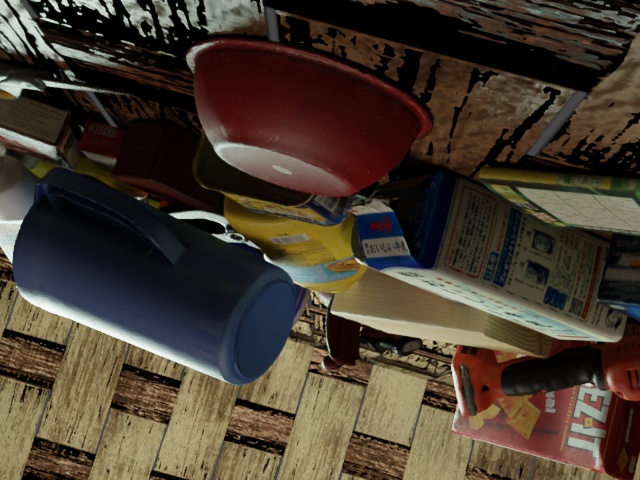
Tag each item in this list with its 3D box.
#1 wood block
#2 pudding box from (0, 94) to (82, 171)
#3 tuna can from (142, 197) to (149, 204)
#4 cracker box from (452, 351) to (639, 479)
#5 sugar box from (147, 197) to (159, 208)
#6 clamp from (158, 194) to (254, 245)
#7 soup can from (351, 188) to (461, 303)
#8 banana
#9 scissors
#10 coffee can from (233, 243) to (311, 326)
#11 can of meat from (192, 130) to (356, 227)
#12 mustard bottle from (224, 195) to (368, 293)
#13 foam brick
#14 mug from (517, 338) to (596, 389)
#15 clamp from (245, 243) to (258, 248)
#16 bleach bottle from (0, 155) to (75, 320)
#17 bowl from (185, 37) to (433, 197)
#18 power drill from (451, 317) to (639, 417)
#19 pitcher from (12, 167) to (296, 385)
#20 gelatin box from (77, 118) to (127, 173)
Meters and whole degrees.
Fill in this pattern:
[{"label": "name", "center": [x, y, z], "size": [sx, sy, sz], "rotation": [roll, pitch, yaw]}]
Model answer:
[{"label": "wood block", "center": [0.115, 0.045, 0.989], "size": [0.090, 0.091, 0.207], "rotation": [22, 169, -36]}, {"label": "pudding box", "center": [-0.269, -0.104, 0.938], "size": [0.113, 0.039, 0.090], "rotation": [17, 171, -1]}, {"label": "tuna can", "center": [-0.230, -0.031, 1.154], "size": [0.086, 0.086, 0.033], "rotation": [13, 168, 20]}, {"label": "cracker box", "center": [0.267, 0.170, 1.229], "size": [0.214, 0.164, 0.072], "rotation": [7, 169, 45]}, {"label": "sugar box", "center": [-0.266, -0.027, 1.213], "size": [0.176, 0.093, 0.048], "rotation": [24, 167, -39]}, {"label": "clamp", "center": [-0.069, -0.022, 1.018], "size": [0.171, 0.039, 0.120], "rotation": [12, 150, -6]}, {"label": "soup can", "center": [0.085, 0.004, 0.875], "size": [0.102, 0.068, 0.069], "rotation": [22, 169, -27]}, {"label": "banana", "center": [-0.249, -0.062, 1.094], "size": [0.198, 0.037, 0.069], "rotation": [4, -152, 22]}, {"label": "scissors", "center": [-0.221, -0.120, 0.833], "size": [0.202, 0.016, 0.096], "rotation": [15, 172, 13]}, {"label": "coffee can", "center": [-0.095, 0.048, 1.328], "size": [0.140, 0.103, 0.103], "rotation": [22, 169, -29]}, {"label": "can of meat", "center": [-0.030, -0.049, 0.802], "size": [0.102, 0.057, 0.083], "rotation": [13, 172, 23]}, {"label": "mustard bottle", "center": [-0.006, 0.001, 0.936], "size": [0.096, 0.058, 0.191], "rotation": [-7, 153, 17]}, {"label": "foam brick", "center": [-0.122, -0.062, 0.892], "size": [0.051, 0.053, 0.078], "rotation": [8, 166, 43]}, {"label": "mug", "center": [0.261, 0.107, 1.127], "size": [0.093, 0.081, 0.117], "rotation": [9, 168, 37]}, {"label": "clamp", "center": [-0.082, -0.021, 1.106], "size": [0.210, 0.036, 0.164], "rotation": [13, 164, 2]}, {"label": "bleach bottle", "center": [-0.290, -0.010, 1.074], "size": [0.103, 0.068, 0.250], "rotation": [15, 151, 24]}, {"label": "bowl", "center": [-0.014, -0.068, 0.667], "size": [0.162, 0.055, 0.162], "rotation": [16, 170, 3]}, {"label": "power drill", "center": [0.224, 0.110, 1.005], "size": [0.188, 0.057, 0.184], "rotation": [-12, -173, 17]}, {"label": "pitcher", "center": [-0.148, 0.031, 0.949], "size": [0.243, 0.145, 0.149], "rotation": [21, -170, 27]}, {"label": "gelatin box", "center": [-0.170, -0.076, 0.960], "size": [0.073, 0.030, 0.089], "rotation": [17, 171, 5]}]
